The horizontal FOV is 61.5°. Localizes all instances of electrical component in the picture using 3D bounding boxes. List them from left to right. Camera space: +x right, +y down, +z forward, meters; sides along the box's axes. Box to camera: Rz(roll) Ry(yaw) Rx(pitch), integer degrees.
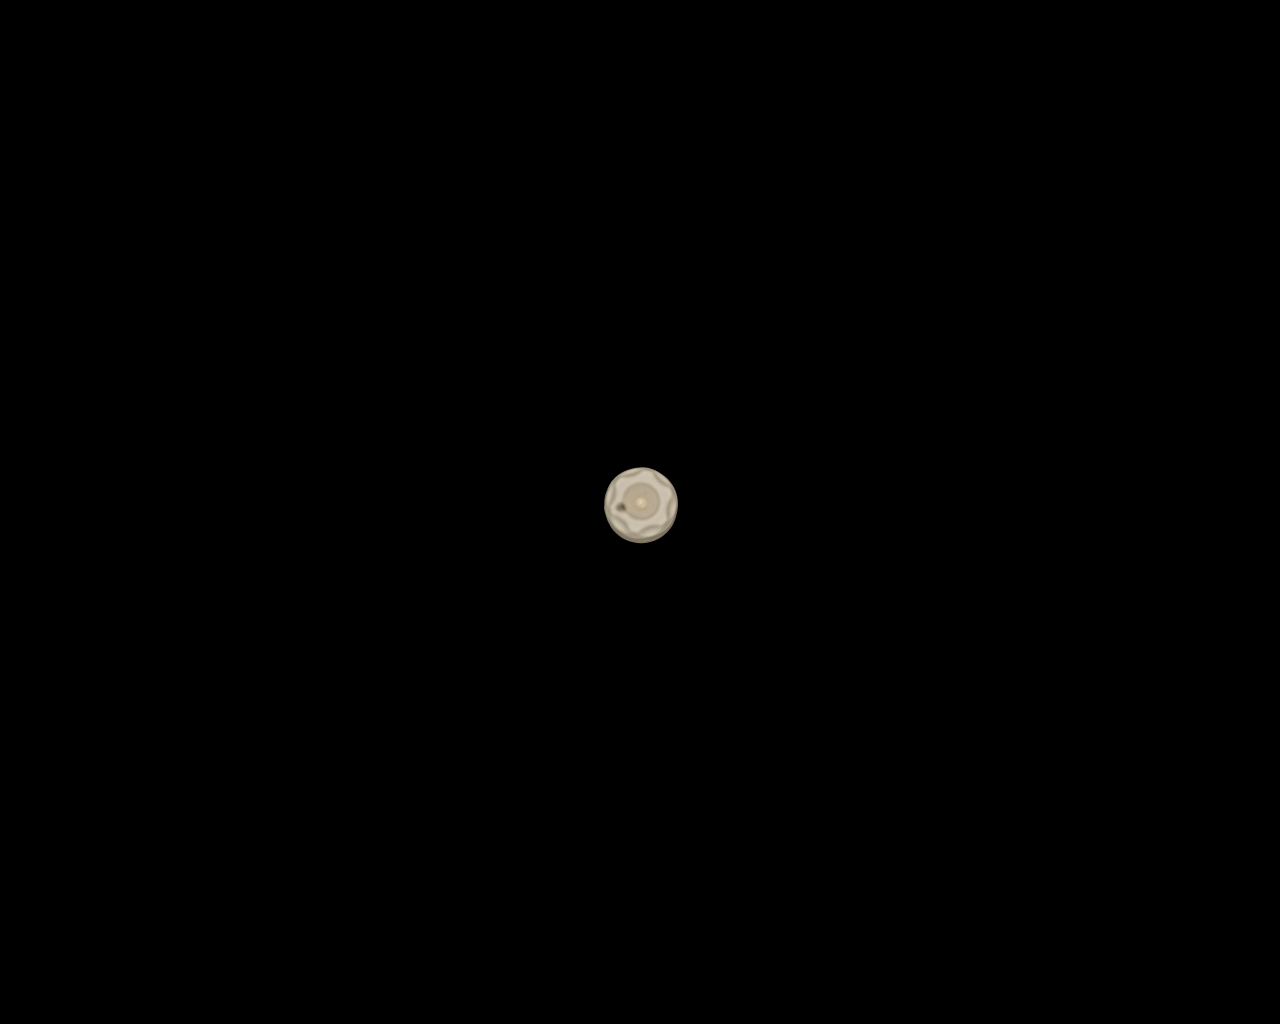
[{"bbox_3d":[0.001,-0.003,0.650,0.043,0.043,0.062,0,-8,0],"label":"electrical component"}]
